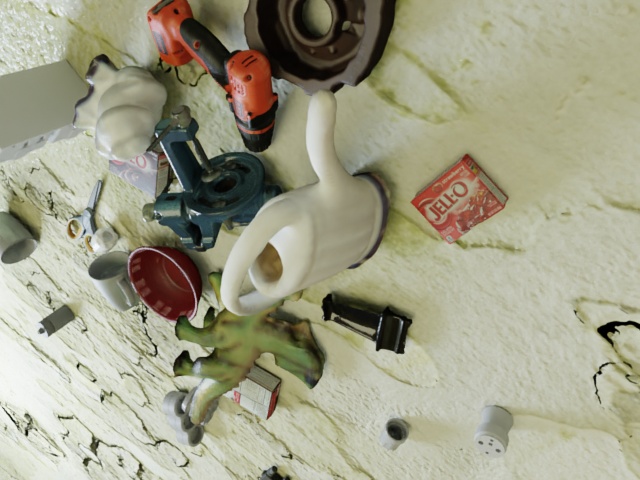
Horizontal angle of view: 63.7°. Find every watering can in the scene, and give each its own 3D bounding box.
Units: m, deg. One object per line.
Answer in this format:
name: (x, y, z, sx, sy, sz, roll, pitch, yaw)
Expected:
watering can: (0.002, -0.030, 0.601, 0.226, 0.105, 0.340, -20, -29, -44)

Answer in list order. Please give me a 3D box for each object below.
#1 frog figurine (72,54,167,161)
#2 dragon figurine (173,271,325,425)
frog figurine: (-0.268, -0.171, 0.733, 0.161, 0.137, 0.121, 39, -1, 29)
dragon figurine: (-0.113, 0.200, 0.881, 0.243, 0.402, 0.124, 15, 30, 13)
